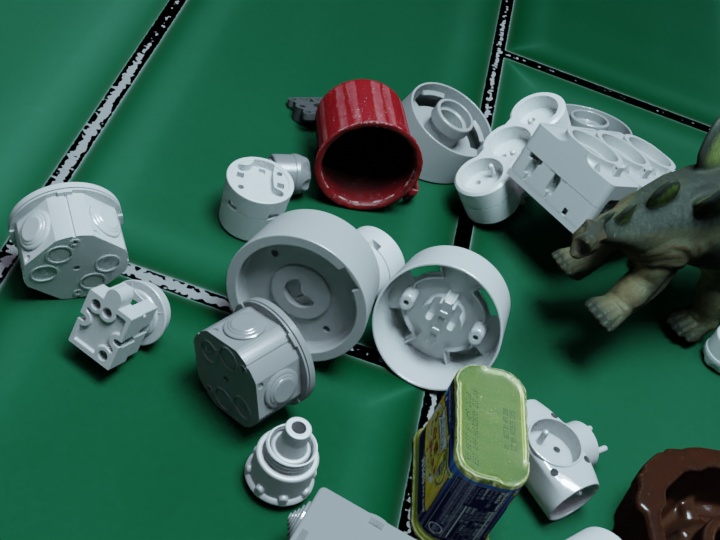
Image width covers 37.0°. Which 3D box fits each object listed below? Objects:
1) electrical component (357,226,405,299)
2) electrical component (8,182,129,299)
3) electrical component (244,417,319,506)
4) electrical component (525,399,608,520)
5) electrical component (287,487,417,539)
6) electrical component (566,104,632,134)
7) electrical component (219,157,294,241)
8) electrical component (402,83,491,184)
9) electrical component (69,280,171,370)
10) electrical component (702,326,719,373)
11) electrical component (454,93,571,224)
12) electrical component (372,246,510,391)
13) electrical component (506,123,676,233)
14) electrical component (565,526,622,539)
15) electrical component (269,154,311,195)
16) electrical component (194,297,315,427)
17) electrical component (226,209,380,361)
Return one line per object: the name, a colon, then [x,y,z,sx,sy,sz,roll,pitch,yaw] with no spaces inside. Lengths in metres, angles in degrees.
electrical component: [0.000,0.000,0.851,0.055,0.055,0.047,39,49,17]
electrical component: [-0.207,-0.021,0.768,0.080,0.080,0.051,-4,55,-26]
electrical component: [-0.047,0.121,0.704,0.048,0.062,0.048,11,44,-11]
electrical component: [0.147,0.133,0.786,0.079,0.044,0.077,-13,53,-33]
electrical component: [-0.011,0.193,0.657,0.100,0.048,0.099,29,42,5]
electrical component: [0.221,-0.123,1.075,0.099,0.064,0.099,10,31,-6]
electrical component: [-0.086,-0.056,0.876,0.055,0.047,0.055,12,44,-12]
electrical component: [0.073,-0.127,1.019,0.099,0.064,0.099,19,47,-22]
electrical component: [-0.164,0.034,0.746,0.048,0.066,0.055,35,24,13]
electrical component: [0.321,0.059,0.919,0.035,0.061,0.035,12,44,-11]
electrical component: [0.147,-0.092,0.993,0.052,0.073,0.138,24,63,39]
electrical component: [0.064,0.034,0.815,0.099,0.099,0.064,28,37,6]
electrical component: [0.215,-0.082,0.948,0.150,0.061,0.089,-3,42,-49]
electrical component: [0.150,0.202,0.712,0.047,0.055,0.055,-19,57,-40]
electrical component: [-0.075,-0.082,0.916,0.061,0.035,0.035,-1,48,-20]
electrical component: [-0.073,0.064,0.739,0.051,0.080,0.080,-30,63,-35]
electrical component: [-0.037,0.006,0.793,0.108,0.108,0.060,26,36,3]
